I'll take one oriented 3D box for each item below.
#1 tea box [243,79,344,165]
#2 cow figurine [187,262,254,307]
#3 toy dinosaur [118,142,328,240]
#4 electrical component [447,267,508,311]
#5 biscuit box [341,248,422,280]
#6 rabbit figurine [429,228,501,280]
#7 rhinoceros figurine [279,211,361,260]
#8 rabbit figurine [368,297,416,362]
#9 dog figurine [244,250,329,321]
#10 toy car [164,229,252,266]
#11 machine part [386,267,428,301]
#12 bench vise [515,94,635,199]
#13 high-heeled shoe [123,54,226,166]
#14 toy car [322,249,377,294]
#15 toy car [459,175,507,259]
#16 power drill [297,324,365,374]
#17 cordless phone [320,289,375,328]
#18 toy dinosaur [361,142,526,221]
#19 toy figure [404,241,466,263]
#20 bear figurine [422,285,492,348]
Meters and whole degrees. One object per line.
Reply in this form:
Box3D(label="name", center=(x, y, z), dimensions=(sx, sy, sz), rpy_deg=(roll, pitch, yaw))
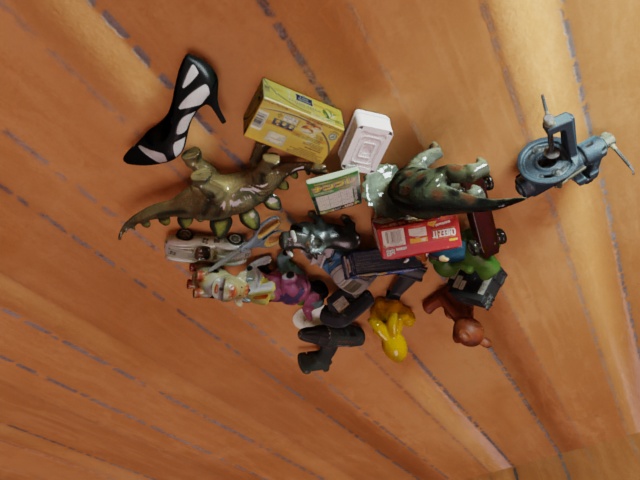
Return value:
Box3D(label="tea box", center=(-0.051, -0.222, 1.021), dimensions=(0.169, 0.068, 0.098), rpy_deg=(18, 132, -26))
Box3D(label="cow figurine", center=(-0.238, 0.105, 1.274), dimensions=(0.127, 0.195, 0.085), rpy_deg=(3, 96, -25))
Box3D(label="toy dinosaur", center=(-0.213, -0.091, 1.113), dimensions=(0.472, 0.105, 0.198), rpy_deg=(-10, 137, 2))
Box3D(label="electrical component", center=(0.400, 0.110, 1.395), dimensions=(0.058, 0.134, 0.115), rpy_deg=(44, 74, -37))
Box3D(label="biscuit box", center=(0.152, 0.054, 1.302), dimensions=(0.202, 0.063, 0.059), rpy_deg=(-4, 167, -29))
Box3D(label="rabbit figurine", center=(0.340, 0.047, 1.337), dimensions=(0.159, 0.121, 0.170), rpy_deg=(21, 146, -23))
Box3D(label="rhinoceros figurine", center=(-0.003, -0.004, 1.234), dimensions=(0.190, 0.112, 0.073), rpy_deg=(0, 140, -20))
Box3D(label="rabbit figurine", center=(0.203, 0.248, 1.490), dimensions=(0.122, 0.173, 0.162), rpy_deg=(-15, 141, 14))
Box3D(label="dog figurine", center=(-0.083, 0.134, 1.373), dimensions=(0.192, 0.109, 0.219), rpy_deg=(-22, 139, 5))
Box3D(label="toy car", center=(-0.262, 0.022, 1.264), dimensions=(0.202, 0.056, 0.073), rpy_deg=(6, 136, -14))
Box3D(label="machine part", center=(0.227, 0.112, 1.444), dimensions=(0.084, 0.039, 0.138), rpy_deg=(11, 133, -27))
Box3D(label="bench vise", center=(0.502, -0.184, 1.101), dimensions=(0.224, 0.129, 0.240), rpy_deg=(-20, 143, 16))
Box3D(label="high-heeled shoe", center=(-0.287, -0.229, 0.975), dimensions=(0.249, 0.086, 0.145), rpy_deg=(-23, 133, 10))
Box3D(label="toy car", center=(0.081, 0.080, 1.342), dimensions=(0.161, 0.103, 0.109), rpy_deg=(24, 128, -32))
Box3D(label="toy car", center=(0.362, -0.055, 1.222), dimensions=(0.089, 0.053, 0.202), rpy_deg=(-25, 110, -10))
Box3D(label="power drill", center=(0.005, 0.313, 1.586), dimensions=(0.232, 0.086, 0.207), rpy_deg=(1, 135, -30))
Box3D(label="cordless phone", center=(0.053, 0.198, 1.456), dimensions=(0.146, 0.089, 0.184), rpy_deg=(-36, 167, -34))
Box3D(label="toy dinosaur", center=(0.201, -0.092, 1.036), dimensions=(0.192, 0.405, 0.131), rpy_deg=(-28, 105, -5))
Box3D(label="toy figure", center=(0.262, 0.023, 1.259), dimensions=(0.155, 0.064, 0.057), rpy_deg=(1, 102, 17))
Box3D(label="bear figurine", center=(0.377, 0.223, 1.469), dimensions=(0.120, 0.196, 0.132), rpy_deg=(12, 135, -25))
